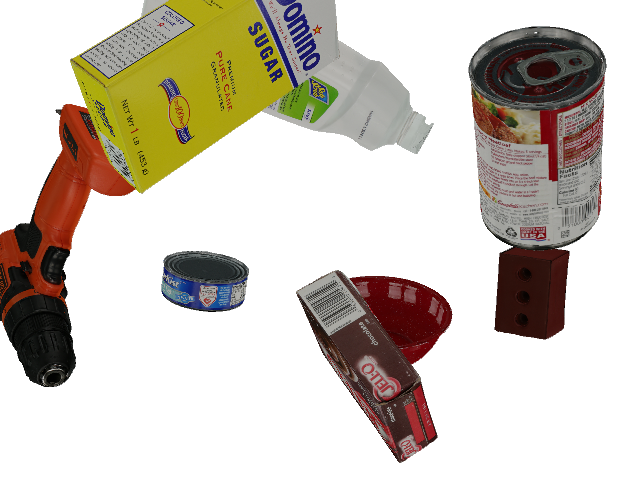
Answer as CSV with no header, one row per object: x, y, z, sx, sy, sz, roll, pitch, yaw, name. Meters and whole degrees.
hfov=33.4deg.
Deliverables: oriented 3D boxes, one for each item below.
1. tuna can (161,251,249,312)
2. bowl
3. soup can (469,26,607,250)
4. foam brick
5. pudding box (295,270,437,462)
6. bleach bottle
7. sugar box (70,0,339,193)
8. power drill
-0.116,0.040,1.067,0.086,0.034,0.086,8,17,-3,tuna can
0.065,0.100,1.194,0.162,0.055,0.162,0,27,0,bowl
0.117,-0.053,0.570,0.068,0.102,0.068,-7,44,6,soup can
0.198,0.047,0.998,0.053,0.078,0.051,8,15,30,foam brick
0.033,0.087,0.741,0.039,0.114,0.090,-29,-37,-8,pudding box
-0.026,-0.138,0.884,0.251,0.068,0.103,28,-33,4,bleach bottle
-0.066,-0.116,0.681,0.176,0.093,0.048,-36,55,-20,sugar box
-0.205,0.000,0.854,0.057,0.188,0.185,16,25,-37,power drill
